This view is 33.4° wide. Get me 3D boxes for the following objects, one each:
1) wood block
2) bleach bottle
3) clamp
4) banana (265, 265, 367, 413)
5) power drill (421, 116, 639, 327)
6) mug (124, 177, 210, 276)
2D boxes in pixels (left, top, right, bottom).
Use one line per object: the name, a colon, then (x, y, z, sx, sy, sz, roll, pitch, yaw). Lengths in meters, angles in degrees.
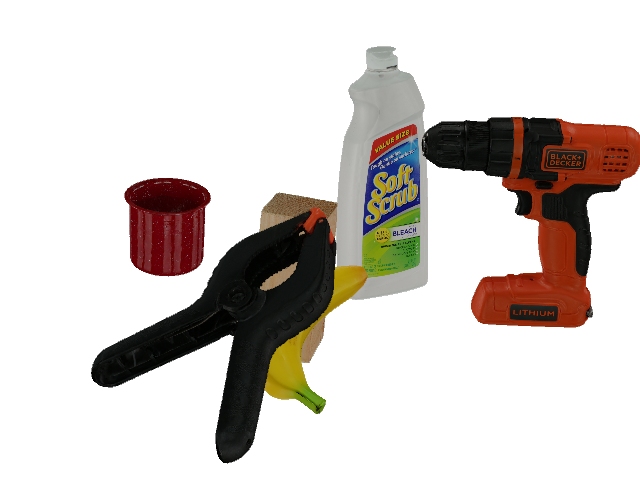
wood block: (-0.037, 0.050, 1.464, 0.090, 0.206, 0.090, 10, 22, 9)
bleach bottle: (0.058, -0.070, 1.089, 0.102, 0.251, 0.068, -10, 22, -16)
clamp: (-0.041, 0.052, 0.633, 0.120, 0.171, 0.039, 35, -21, 33)
banana: (-0.012, 0.072, 0.865, 0.069, 0.037, 0.197, 21, 34, 1)
power drill: (0.176, -0.017, 0.932, 0.184, 0.188, 0.057, 3, 27, 4)
mug: (-0.176, -0.018, 1.181, 0.093, 0.081, 0.117, -16, 34, -35)
